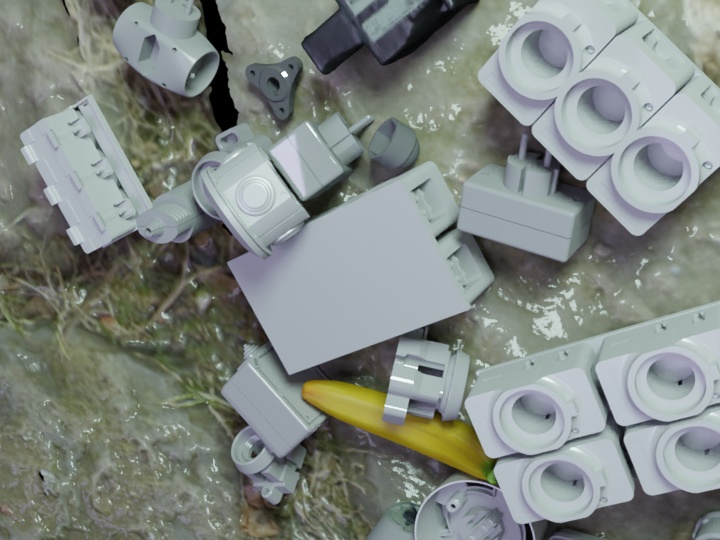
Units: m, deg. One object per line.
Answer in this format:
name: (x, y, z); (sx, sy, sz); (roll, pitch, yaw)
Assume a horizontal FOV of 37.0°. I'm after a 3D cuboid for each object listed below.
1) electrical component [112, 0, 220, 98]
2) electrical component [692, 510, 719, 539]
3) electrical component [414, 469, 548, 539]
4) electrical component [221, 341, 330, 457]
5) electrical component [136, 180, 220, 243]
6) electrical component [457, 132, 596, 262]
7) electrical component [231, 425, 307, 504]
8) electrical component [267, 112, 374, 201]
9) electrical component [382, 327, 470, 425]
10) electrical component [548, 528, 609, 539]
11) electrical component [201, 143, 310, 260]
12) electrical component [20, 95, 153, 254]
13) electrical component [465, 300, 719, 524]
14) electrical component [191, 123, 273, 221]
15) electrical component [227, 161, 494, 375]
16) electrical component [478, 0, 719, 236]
electrical component: (-0.150, -0.190, 0.855); (0.077, 0.043, 0.079); (35, 126, 14)
electrical component: (0.259, 0.207, 0.775); (0.048, 0.062, 0.048); (14, 119, 27)
electrical component: (0.100, 0.207, 0.873); (0.099, 0.064, 0.099); (14, 119, 27)
electrical component: (-0.073, 0.105, 0.936); (0.096, 0.062, 0.061); (47, 128, 5)
electrical component: (-0.151, -0.046, 0.901); (0.043, 0.081, 0.043); (14, 119, 27)
electrical component: (0.118, -0.058, 0.747); (0.083, 0.047, 0.075); (19, 121, 24)
electrical component: (-0.083, 0.169, 0.969); (0.048, 0.066, 0.055); (-7, 141, 34)
electrical component: (-0.022, -0.093, 0.812); (0.077, 0.066, 0.047); (-35, 91, 9)
electrical component: (0.053, 0.086, 0.843); (0.057, 0.078, 0.058); (12, 151, 3)
electrical component: (0.196, 0.258, 0.842); (0.113, 0.057, 0.078); (10, 117, 28)
electrical component: (-0.077, -0.052, 0.797); (0.051, 0.080, 0.080); (-35, 91, 3)
electrical component: (-0.242, -0.081, 0.952); (0.079, 0.063, 0.121); (-22, 99, 37)
electrical component: (0.180, 0.104, 0.751); (0.186, 0.060, 0.105); (-19, 101, 23)
electrical component: (-0.099, -0.073, 0.870); (0.058, 0.057, 0.078); (-20, 100, 37)
electrical component: (0.000, 0.000, 0.841); (0.186, 0.060, 0.105); (-23, 99, 37)
electrical component: (0.161, -0.108, 0.687); (0.150, 0.062, 0.089); (46, 128, 5)
